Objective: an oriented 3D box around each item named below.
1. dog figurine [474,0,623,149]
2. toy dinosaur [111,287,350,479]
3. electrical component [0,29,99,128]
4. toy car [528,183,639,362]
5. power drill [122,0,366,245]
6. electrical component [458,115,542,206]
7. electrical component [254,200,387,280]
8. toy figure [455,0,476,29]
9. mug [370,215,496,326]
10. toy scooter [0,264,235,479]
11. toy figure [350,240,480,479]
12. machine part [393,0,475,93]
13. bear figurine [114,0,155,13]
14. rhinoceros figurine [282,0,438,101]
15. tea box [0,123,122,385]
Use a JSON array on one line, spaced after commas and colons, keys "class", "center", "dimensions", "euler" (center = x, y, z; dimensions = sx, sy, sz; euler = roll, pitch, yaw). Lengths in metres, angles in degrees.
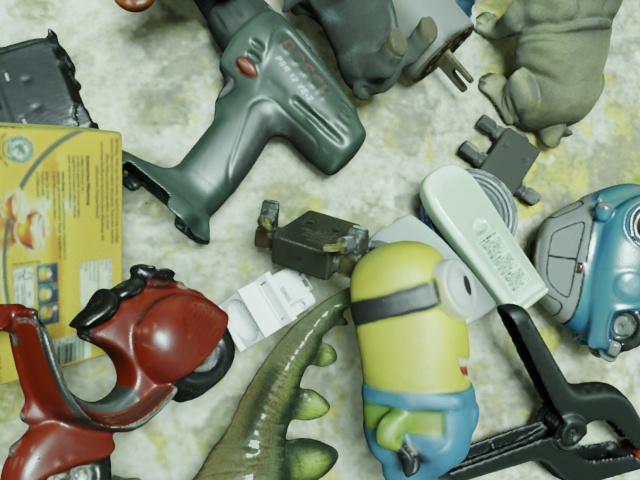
[{"class": "dog figurine", "center": [0.232, -0.188, 0.468], "dimensions": [0.121, 0.190, 0.172], "euler": [-19, 85, -11]}, {"class": "toy dinosaur", "center": [-0.075, 0.234, 0.393], "dimensions": [0.198, 0.105, 0.471], "euler": [19, 85, -11]}, {"class": "electrical component", "center": [-0.261, -0.099, 0.446], "dimensions": [0.134, 0.058, 0.115], "euler": [-24, 82, -12]}, {"class": "toy car", "center": [0.243, 0.021, 0.485], "dimensions": [0.103, 0.109, 0.161], "euler": [14, 89, 17]}, {"class": "power drill", "center": [-0.090, -0.114, 0.470], "dimensions": [0.232, 0.086, 0.207], "euler": [42, 69, -1]}, {"class": "electrical component", "center": [0.183, -0.077, 0.525], "dimensions": [0.094, 0.021, 0.063], "euler": [37, 76, 0]}, {"class": "electrical component", "center": [-0.002, -0.002, 0.426], "dimensions": [0.102, 0.045, 0.078], "euler": [21, 35, 29]}, {"class": "toy figure", "center": [0.146, -0.284, 0.543], "dimensions": [0.064, 0.057, 0.154], "euler": [10, 76, 34]}, {"class": "mug", "center": [0.076, 0.040, 0.465], "dimensions": [0.109, 0.080, 0.107], "euler": [-30, 75, 1]}, {"class": "toy scooter", "center": [-0.144, 0.075, 0.358], "dimensions": [0.184, 0.075, 0.135], "euler": [-44, 112, -43]}, {"class": "toy figure", "center": [0.064, 0.090, 0.373], "dimensions": [0.089, 0.082, 0.180], "euler": [3, 89, -7]}, {"class": "machine part", "center": [0.063, -0.237, 0.508], "dimensions": [0.079, 0.079, 0.243], "euler": [-39, 88, -13]}, {"class": "bear figurine", "center": [-0.136, -0.289, 0.412], "dimensions": [0.120, 0.132, 0.196], "euler": [-15, 75, -13]}, {"class": "rhinoceros figurine", "center": [0.019, -0.216, 0.458], "dimensions": [0.073, 0.112, 0.190], "euler": [-37, 102, -37]}, {"class": "tea box", "center": [-0.200, 0.003, 0.382], "dimensions": [0.098, 0.068, 0.169], "euler": [-7, 105, -50]}]
